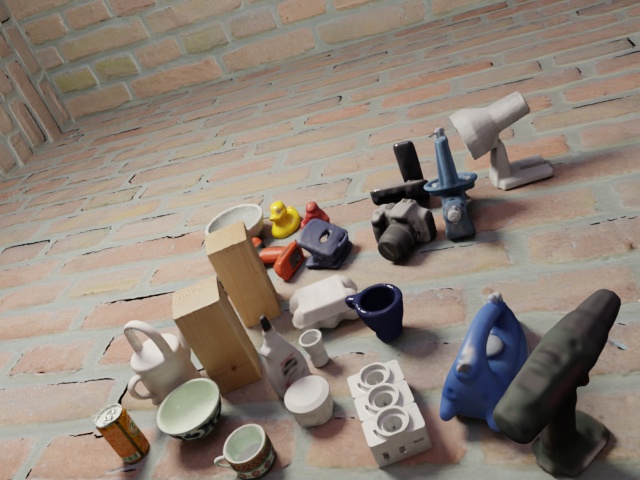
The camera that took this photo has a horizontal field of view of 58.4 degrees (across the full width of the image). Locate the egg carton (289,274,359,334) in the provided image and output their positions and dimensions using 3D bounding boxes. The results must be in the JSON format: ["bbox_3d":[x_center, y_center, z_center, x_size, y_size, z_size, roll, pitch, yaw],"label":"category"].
[{"bbox_3d":[0.012,0.133,1.177,0.150,0.069,0.107,-22,31,-1],"label":"egg carton"}]

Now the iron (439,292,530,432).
[{"bbox_3d":[0.265,0.165,0.906,0.118,0.142,0.259,1,38,33],"label":"iron"}]

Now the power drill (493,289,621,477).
[{"bbox_3d":[0.323,0.200,0.752,0.230,0.209,0.075,-36,34,-23],"label":"power drill"}]

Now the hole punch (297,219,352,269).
[{"bbox_3d":[0.012,0.005,1.354,0.100,0.091,0.109,0,37,31],"label":"hole punch"}]

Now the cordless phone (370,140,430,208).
[{"bbox_3d":[0.187,-0.157,1.408,0.147,0.185,0.094,-12,32,15],"label":"cordless phone"}]

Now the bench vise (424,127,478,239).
[{"bbox_3d":[0.298,-0.128,1.264,0.121,0.220,0.207,-21,31,1],"label":"bench vise"}]

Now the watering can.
[{"bbox_3d":[-0.310,0.223,1.110,0.100,0.194,0.173,-11,33,17],"label":"watering can"}]

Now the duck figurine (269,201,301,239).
[{"bbox_3d":[-0.101,-0.066,1.536,0.077,0.086,0.105,1,38,33],"label":"duck figurine"}]

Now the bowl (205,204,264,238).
[{"bbox_3d":[-0.221,-0.024,1.554,0.167,0.075,0.167,-15,32,10],"label":"bowl"}]

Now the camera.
[{"bbox_3d":[0.170,-0.024,1.294,0.142,0.101,0.137,6,41,37],"label":"camera"}]

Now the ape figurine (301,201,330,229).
[{"bbox_3d":[-0.013,-0.057,1.463,0.077,0.092,0.076,-3,36,27],"label":"ape figurine"}]

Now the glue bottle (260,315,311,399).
[{"bbox_3d":[-0.074,0.201,1.022,0.037,0.173,0.078,11,44,42],"label":"glue bottle"}]

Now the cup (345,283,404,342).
[{"bbox_3d":[0.108,0.143,1.079,0.117,0.095,0.092,1,37,32],"label":"cup"}]

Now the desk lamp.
[{"bbox_3d":[0.425,-0.234,1.357,0.203,0.214,0.118,-16,32,8],"label":"desk lamp"}]
